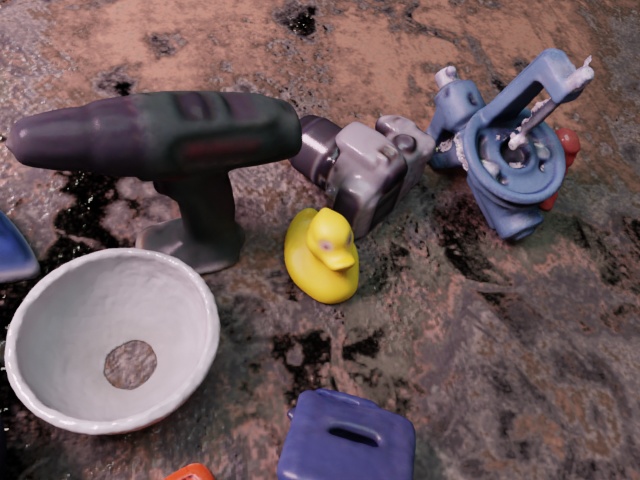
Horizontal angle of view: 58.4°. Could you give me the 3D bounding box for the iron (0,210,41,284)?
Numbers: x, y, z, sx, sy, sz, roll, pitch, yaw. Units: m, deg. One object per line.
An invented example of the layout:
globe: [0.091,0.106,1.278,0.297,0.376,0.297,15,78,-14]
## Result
iron: [-0.385,-0.051,0.518,0.258,0.141,0.119,20,55,5]

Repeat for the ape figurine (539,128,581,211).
ape figurine: [0.276,-0.093,0.684,0.078,0.092,0.076,-24,62,-23]

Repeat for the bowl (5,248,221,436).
bowl: [-0.170,0.093,0.493,0.167,0.075,0.167,4,55,-6]

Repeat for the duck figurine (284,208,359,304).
duck figurine: [0.005,0.002,0.578,0.078,0.086,0.104,-16,59,-19]

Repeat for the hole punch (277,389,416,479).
hole punch: [0.020,0.171,0.459,0.108,0.091,0.101,15,54,2]

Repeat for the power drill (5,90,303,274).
power drill: [-0.130,-0.048,0.515,0.230,0.208,0.075,-19,60,-20]

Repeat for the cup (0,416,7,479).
cup: [-0.280,0.167,0.411,0.118,0.095,0.091,-25,63,-24]

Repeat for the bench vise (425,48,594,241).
bench vise: [0.187,-0.128,0.615,0.122,0.220,0.207,-36,67,-28]

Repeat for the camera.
camera: [0.039,-0.097,0.643,0.136,0.101,0.143,37,58,17]
